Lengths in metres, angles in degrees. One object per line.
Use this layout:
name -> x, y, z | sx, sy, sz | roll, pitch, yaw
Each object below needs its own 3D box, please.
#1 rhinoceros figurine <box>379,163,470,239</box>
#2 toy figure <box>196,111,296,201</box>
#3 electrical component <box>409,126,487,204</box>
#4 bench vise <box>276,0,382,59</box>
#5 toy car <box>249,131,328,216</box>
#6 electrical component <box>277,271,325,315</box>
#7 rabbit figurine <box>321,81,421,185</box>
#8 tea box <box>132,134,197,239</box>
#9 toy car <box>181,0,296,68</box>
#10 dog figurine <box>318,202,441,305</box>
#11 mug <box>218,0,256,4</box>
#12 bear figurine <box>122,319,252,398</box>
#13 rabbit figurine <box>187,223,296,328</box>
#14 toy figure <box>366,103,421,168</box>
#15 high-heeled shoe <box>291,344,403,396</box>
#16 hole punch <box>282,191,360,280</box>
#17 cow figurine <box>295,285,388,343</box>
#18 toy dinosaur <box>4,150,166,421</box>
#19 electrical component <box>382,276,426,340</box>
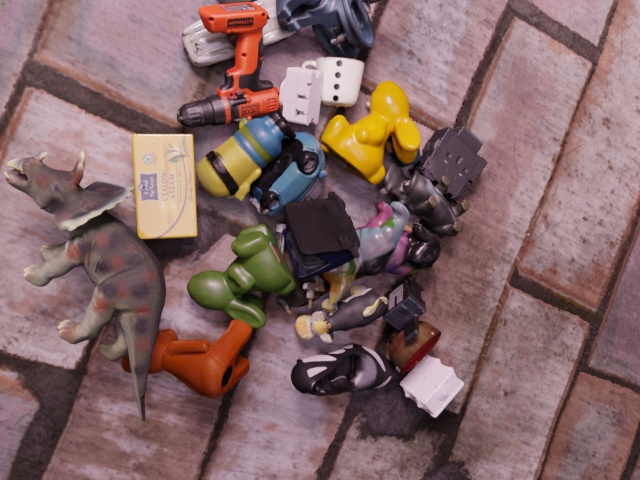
rhinoceros figurine -> 0.195, -0.078, 1.017 | 0.190, 0.112, 0.073 | 36, 67, -23
toy figure -> -0.129, -0.145, 0.903 | 0.180, 0.082, 0.089 | -41, 133, 9
electrical component -> 0.257, -0.154, 1.055 | 0.115, 0.058, 0.134 | 36, 84, -19
bench vise -> 0.054, -0.401, 0.878 | 0.223, 0.241, 0.129 | 48, 36, -46
toy car -> -0.044, -0.102, 0.942 | 0.102, 0.109, 0.161 | 36, 92, -38
electrical component -> -0.034, 0.090, 0.962 | 0.045, 0.102, 0.078 | -5, 77, -45
rabbit figurine -> 0.101, -0.194, 0.939 | 0.162, 0.122, 0.173 | 32, 84, 10
tea box -> -0.256, -0.088, 0.889 | 0.098, 0.068, 0.169 | -5, 97, -17
toy car -> -0.134, -0.354, 0.913 | 0.202, 0.056, 0.073 | -25, 102, -14
dog figurine -> 0.096, 0.042, 0.997 | 0.191, 0.108, 0.219 | 43, 86, -19
mug -> -0.119, -0.436, 0.886 | 0.109, 0.107, 0.080 | -6, 98, -15
bear figurine -> -0.229, 0.188, 0.904 | 0.196, 0.132, 0.120 | 15, 120, 19
rabbit figurine -> -0.140, 0.070, 0.934 | 0.170, 0.121, 0.159 | -26, 110, 4
toy figure -> 0.143, -0.215, 1.016 | 0.064, 0.058, 0.154 | -38, 106, -51
high-heeled shoe -> 0.063, 0.248, 0.978 | 0.249, 0.145, 0.086 | 7, 93, -17
hole punch -> -0.002, -0.003, 0.923 | 0.116, 0.092, 0.142 | -9, 55, -19
cow figurine -> 0.041, 0.142, 0.986 | 0.167, 0.098, 0.068 | -23, 100, -20
toy dinosaur -> -0.309, 0.053, 0.808 | 0.192, 0.131, 0.404 | -36, 92, 8
electrical component -> 0.157, 0.131, 1.005 | 0.047, 0.119, 0.075 | 39, 122, -14
